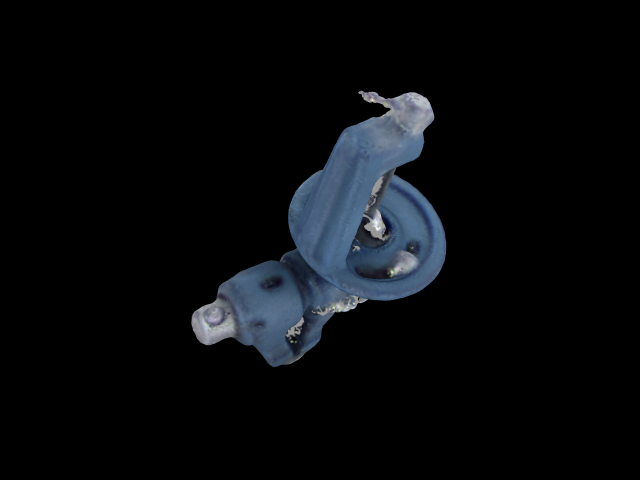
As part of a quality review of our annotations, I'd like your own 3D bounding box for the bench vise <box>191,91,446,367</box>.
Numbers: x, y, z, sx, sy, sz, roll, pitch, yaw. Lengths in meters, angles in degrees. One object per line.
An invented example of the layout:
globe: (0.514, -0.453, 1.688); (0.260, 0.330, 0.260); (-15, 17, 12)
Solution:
bench vise: (0.013, 0.008, 0.396); (0.121, 0.220, 0.208); (36, 69, 17)
